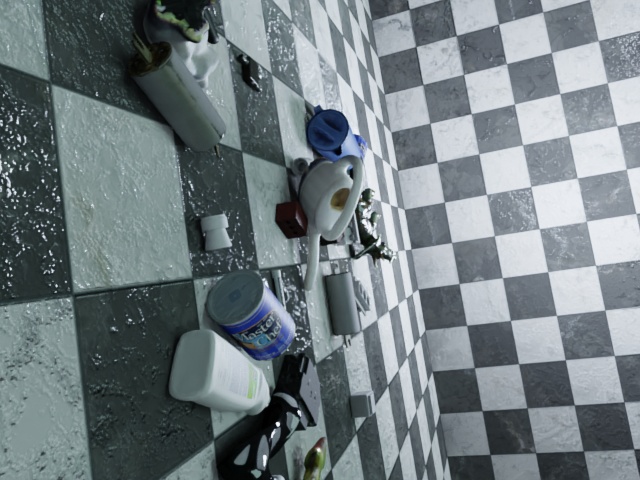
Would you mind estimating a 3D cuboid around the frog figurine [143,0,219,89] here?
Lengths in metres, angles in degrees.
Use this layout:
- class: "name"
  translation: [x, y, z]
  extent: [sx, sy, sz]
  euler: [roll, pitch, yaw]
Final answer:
- class: "frog figurine"
  translation: [-0.227, -0.330, 0.854]
  extent: [0.123, 0.139, 0.157]
  euler: [-7, -19, -19]

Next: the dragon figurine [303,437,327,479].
- class: "dragon figurine"
  translation: [-0.007, 0.592, 0.967]
  extent: [0.122, 0.418, 0.238]
  euler: [-6, -25, 11]

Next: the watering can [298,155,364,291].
- class: "watering can"
  translation: [0.004, -0.065, 1.288]
  extent: [0.103, 0.343, 0.228]
  euler: [16, 20, -29]
